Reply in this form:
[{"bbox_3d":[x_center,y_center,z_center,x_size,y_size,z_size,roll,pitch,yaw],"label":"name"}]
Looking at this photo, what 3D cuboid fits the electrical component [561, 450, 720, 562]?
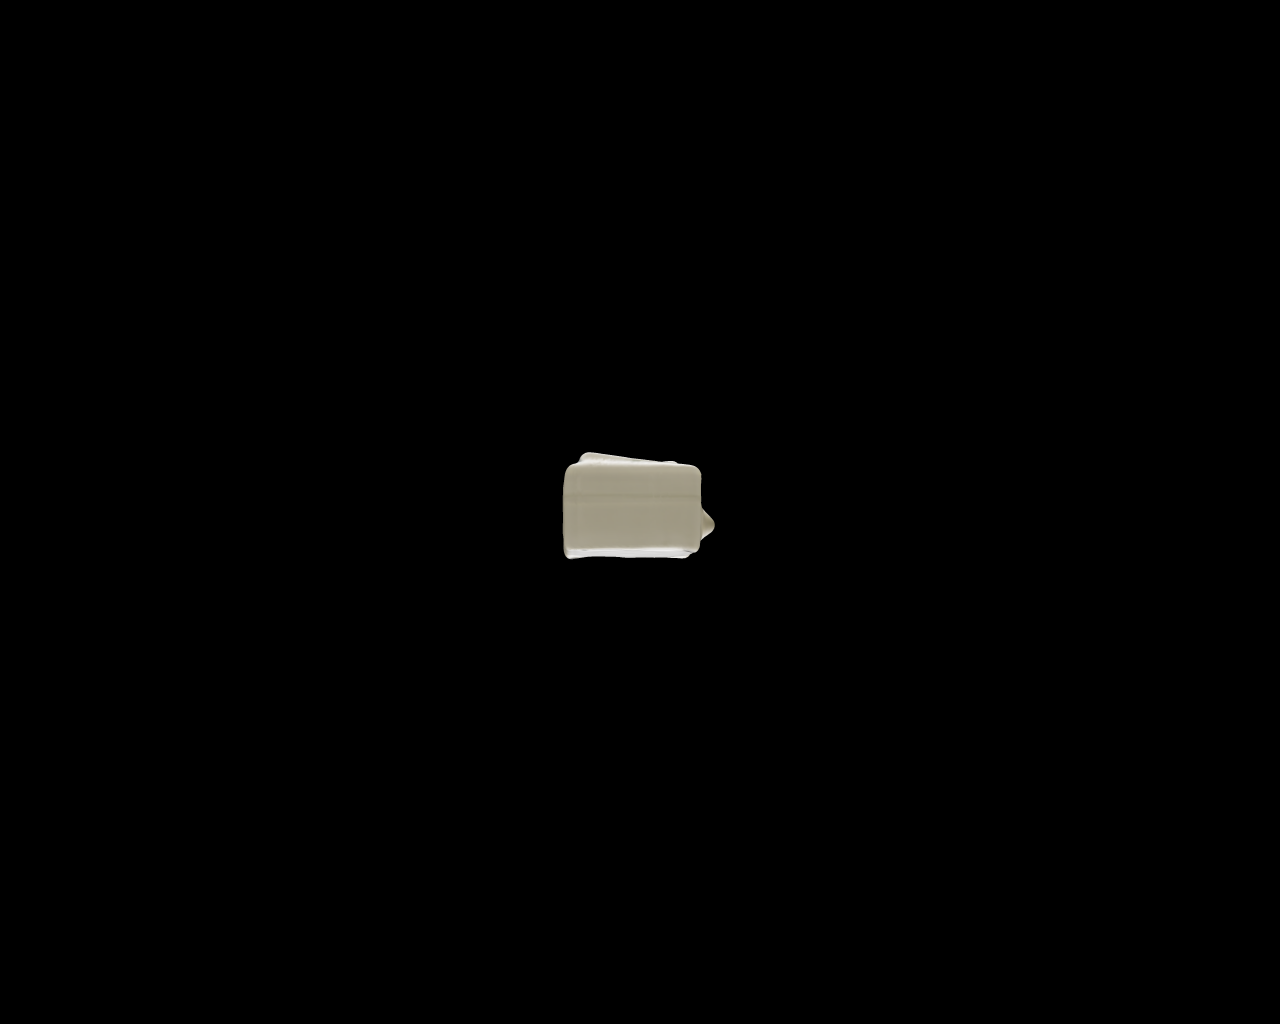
[{"bbox_3d":[0.001,-0.003,0.650,0.096,0.061,0.061,1,-7,-5],"label":"electrical component"}]
